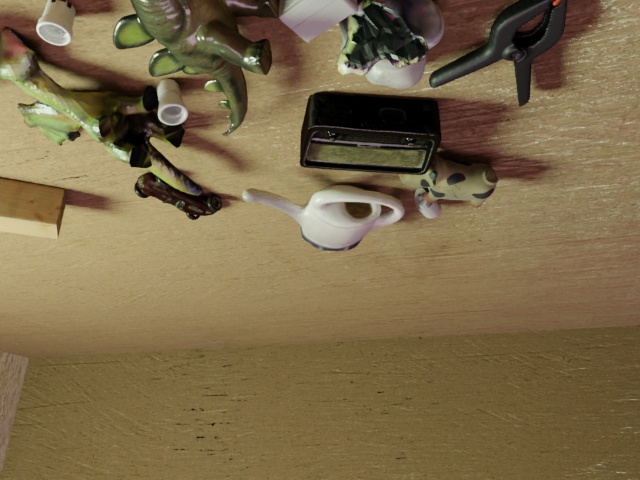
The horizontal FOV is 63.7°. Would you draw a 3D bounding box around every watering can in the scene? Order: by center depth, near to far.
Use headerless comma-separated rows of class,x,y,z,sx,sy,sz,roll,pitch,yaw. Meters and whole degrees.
watering can,0.003,-0.056,1.108,0.348,0.106,0.220,3,157,-11

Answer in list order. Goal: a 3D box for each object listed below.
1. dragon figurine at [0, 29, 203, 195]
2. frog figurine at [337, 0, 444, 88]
dragon figurine,-0.373,-0.184,0.866,0.243,0.124,0.402,13,158,16
frog figurine,0.098,-0.261,0.673,0.136,0.122,0.161,-25,-177,29
